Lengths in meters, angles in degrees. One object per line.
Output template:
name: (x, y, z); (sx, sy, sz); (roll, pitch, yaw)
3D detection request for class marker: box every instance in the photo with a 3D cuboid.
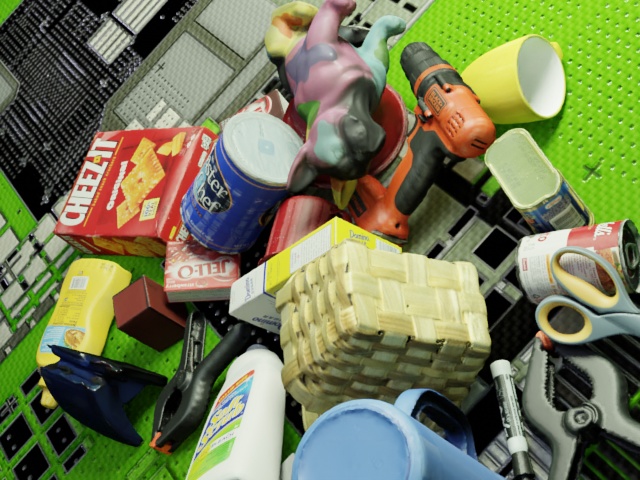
marker: (0.176, 0.166, 0.975); (0.020, 0.020, 0.121); (-24, 50, 22)

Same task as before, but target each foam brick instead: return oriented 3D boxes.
foam brick: (-0.199, 0.088, 1.267); (0.051, 0.078, 0.053); (-35, 46, 17)

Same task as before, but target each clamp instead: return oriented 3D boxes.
clamp: (0.223, 0.169, 0.921); (0.164, 0.036, 0.210); (-32, 45, 6)
clamp: (-0.136, 0.158, 1.196); (0.120, 0.039, 0.171); (-10, 58, 55)

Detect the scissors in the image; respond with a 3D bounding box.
scissors: (0.270, 0.089, 0.926); (0.202, 0.016, 0.096); (45, 116, 19)

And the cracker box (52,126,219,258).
cracker box: (-0.234, -0.063, 1.396); (0.214, 0.072, 0.164); (2, 64, 39)

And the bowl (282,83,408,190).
bowl: (0.019, -0.141, 1.240); (0.162, 0.055, 0.162); (-9, 61, 15)

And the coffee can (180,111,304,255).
coffee can: (-0.089, -0.064, 1.225); (0.141, 0.102, 0.103); (-52, 35, 44)

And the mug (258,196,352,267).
mug: (-0.008, 0.001, 1.167); (0.117, 0.093, 0.081); (-27, 41, 46)

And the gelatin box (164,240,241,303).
gelatin box: (-0.138, 0.035, 1.263); (0.089, 0.030, 0.073); (-3, 54, 2)

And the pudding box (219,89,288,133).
pudding box: (-0.073, -0.124, 1.336); (0.090, 0.039, 0.113); (-29, 49, 16)

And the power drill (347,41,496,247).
power drill: (0.093, -0.102, 1.139); (0.188, 0.057, 0.184); (-57, 35, 27)

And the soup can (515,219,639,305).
soup can: (0.241, 0.022, 0.986); (0.102, 0.068, 0.068); (-10, 57, 32)

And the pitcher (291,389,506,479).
pitcher: (0.077, 0.206, 0.866); (0.145, 0.242, 0.149); (-44, 51, 1)

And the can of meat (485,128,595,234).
can of meat: (0.212, -0.050, 1.043); (0.057, 0.083, 0.102); (-37, 47, 12)

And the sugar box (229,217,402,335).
sugar box: (-0.007, 0.043, 1.107); (0.177, 0.093, 0.048); (-29, 46, 42)

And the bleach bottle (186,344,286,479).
bleach bottle: (-0.081, 0.190, 1.072); (0.103, 0.068, 0.250); (-39, 19, 21)

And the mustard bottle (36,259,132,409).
mustard bottle: (-0.307, 0.119, 1.340); (0.096, 0.058, 0.191); (0, 62, 38)
